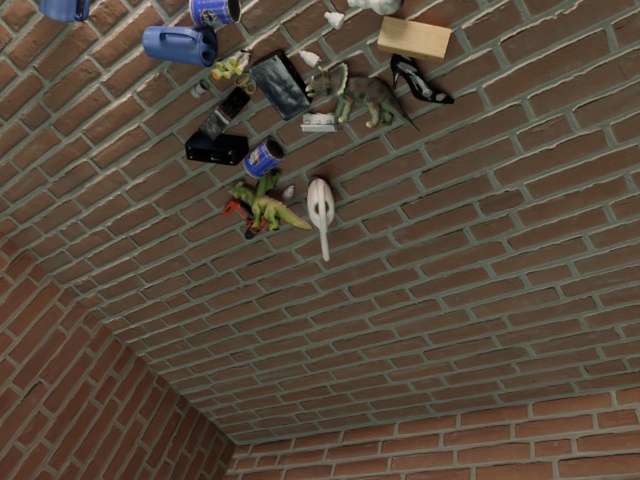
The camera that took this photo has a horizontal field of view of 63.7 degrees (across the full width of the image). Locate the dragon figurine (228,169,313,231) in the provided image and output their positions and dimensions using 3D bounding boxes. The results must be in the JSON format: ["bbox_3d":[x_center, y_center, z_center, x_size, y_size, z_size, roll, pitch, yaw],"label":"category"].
[{"bbox_3d":[-0.201,-0.168,2.098,0.410,0.241,0.123,5,12,29],"label":"dragon figurine"}]

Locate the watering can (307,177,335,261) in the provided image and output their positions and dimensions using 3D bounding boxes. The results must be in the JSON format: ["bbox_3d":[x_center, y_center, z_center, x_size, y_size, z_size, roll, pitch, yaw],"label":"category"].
[{"bbox_3d":[0.006,-0.103,2.044,0.104,0.339,0.230,-5,38,0],"label":"watering can"}]

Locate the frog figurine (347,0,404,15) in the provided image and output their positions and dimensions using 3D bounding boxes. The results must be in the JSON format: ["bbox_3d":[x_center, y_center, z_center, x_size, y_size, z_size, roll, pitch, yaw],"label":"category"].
[{"bbox_3d":[0.167,-0.723,1.542,0.159,0.140,0.121,-25,-32,12],"label":"frog figurine"}]
